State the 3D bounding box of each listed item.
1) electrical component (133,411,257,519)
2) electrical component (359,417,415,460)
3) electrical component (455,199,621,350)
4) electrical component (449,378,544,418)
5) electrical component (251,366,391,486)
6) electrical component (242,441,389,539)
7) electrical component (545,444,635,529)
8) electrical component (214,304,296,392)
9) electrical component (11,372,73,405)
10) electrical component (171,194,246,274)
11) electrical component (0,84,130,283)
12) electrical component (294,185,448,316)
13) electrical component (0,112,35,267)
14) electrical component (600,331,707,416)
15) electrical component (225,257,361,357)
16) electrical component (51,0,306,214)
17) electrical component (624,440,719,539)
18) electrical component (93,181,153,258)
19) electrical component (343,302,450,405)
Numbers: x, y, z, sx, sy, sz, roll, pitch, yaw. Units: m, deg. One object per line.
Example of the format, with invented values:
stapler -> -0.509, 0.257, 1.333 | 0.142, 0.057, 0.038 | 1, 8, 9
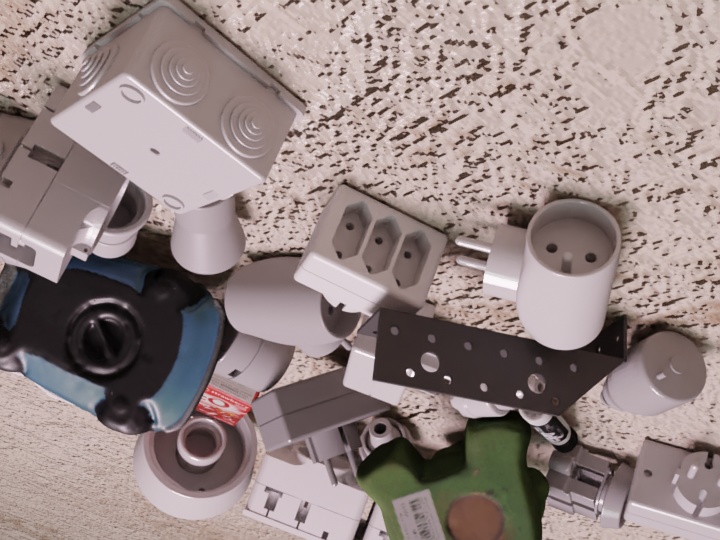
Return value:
electrical component -> -0.141, 0.156, 0.938 | 0.108, 0.108, 0.060 | 24, 148, -3
electrical component -> 0.020, 0.136, 0.843 | 0.043, 0.043, 0.062 | 13, 151, 18
electrical component -> 0.086, -0.001, 0.534 | 0.079, 0.043, 0.077 | 15, 153, 14
electrical component -> 0.089, 0.077, 0.688 | 0.061, 0.035, 0.035 | -9, 141, 41
electrical component -> -0.021, 0.112, 0.753 | 0.083, 0.075, 0.047 | -15, 170, -29
electrical component -> 0.008, 0.197, 0.898 | 0.186, 0.060, 0.105 | 20, -178, 3
electrical component -> 0.165, 0.154, 0.764 | 0.055, 0.048, 0.066 | 18, 154, 26
electrical component -> -0.078, 0.053, 0.750 | 0.047, 0.055, 0.055 | 32, 152, -27
electrical component -> -0.231, 0.053, 0.859 | 0.105, 0.060, 0.186 | 34, 151, -23
electrical component -> -0.088, -0.032, 0.611 | 0.044, 0.044, 0.065 | 19, 149, 7
electrical component -> -0.161, -0.045, 0.587 | 0.056, 0.089, 0.050 | 27, 153, -9
electrical component -> 0.000, 0.000, 0.596 | 0.066, 0.047, 0.076 | 26, 153, -8
electrical component -> -0.215, -0.051, 0.647 | 0.061, 0.061, 0.096 | 14, 153, 16
electrical component -> 0.159, 0.062, 0.600 | 0.040, 0.040, 0.078 | 26, 154, -7
electrical component -> -0.033, 0.029, 0.682 | 0.077, 0.043, 0.079 | 1, 147, 36
electrical component -> -0.090, -0.075, 0.522 | 0.100, 0.048, 0.100 | 37, 150, -28
electrical component -> 0.220, 0.141, 0.694 | 0.083, 0.047, 0.075 | 15, 153, 15
electrical component -> -0.153, -0.032, 0.662 | 0.044, 0.044, 0.065 | 26, 158, -7
electrical component -> 0.035, 0.055, 0.673 | 0.077, 0.047, 0.065 | 20, 154, 3
